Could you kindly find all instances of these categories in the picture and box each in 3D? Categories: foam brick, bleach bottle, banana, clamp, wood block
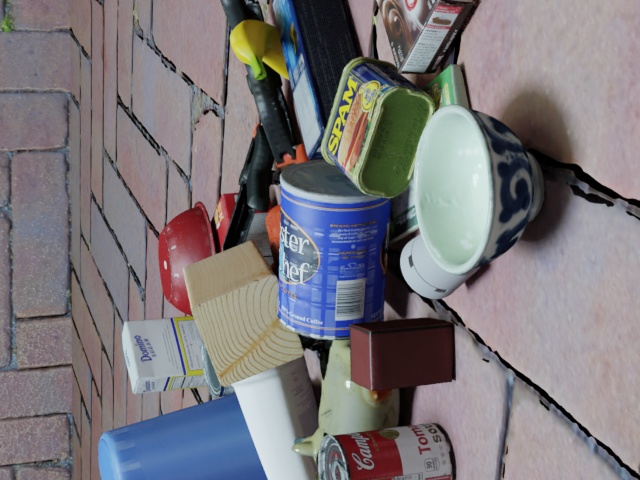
[{"bbox_3d":[0.070,0.097,0.920,0.053,0.078,0.051,-173,79,-71],"label":"foam brick"},{"bbox_3d":[-0.024,0.243,1.138,0.102,0.068,0.251,-24,-82,-69],"label":"bleach bottle"},{"bbox_3d":[-0.057,-0.196,1.118,0.197,0.037,0.069,-32,-76,-74],"label":"banana"},{"bbox_3d":[-0.067,-0.188,1.216,0.164,0.036,0.210,7,-113,-81],"label":"clamp"},{"bbox_3d":[-0.081,-0.062,1.273,0.120,0.039,0.171,-51,21,41],"label":"clamp"},{"bbox_3d":[-0.086,0.072,1.137,0.206,0.090,0.090,-136,25,-76],"label":"wood block"}]

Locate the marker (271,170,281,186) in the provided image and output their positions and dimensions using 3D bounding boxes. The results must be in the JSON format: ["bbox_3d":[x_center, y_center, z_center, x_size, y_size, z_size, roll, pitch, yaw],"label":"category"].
[{"bbox_3d":[-0.041,-0.071,1.267,0.121,0.020,0.020,-162,70,-68],"label":"marker"}]

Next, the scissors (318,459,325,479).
[{"bbox_3d":[0.027,0.265,1.030,0.202,0.096,0.016,109,176,-53],"label":"scissors"}]

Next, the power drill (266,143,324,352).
[{"bbox_3d":[-0.007,0.001,1.135,0.188,0.057,0.184,114,146,-51],"label":"power drill"}]

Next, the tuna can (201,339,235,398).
[{"bbox_3d":[-0.116,0.145,1.282,0.086,0.033,0.086,174,90,-69],"label":"tuna can"}]

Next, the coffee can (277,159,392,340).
[{"bbox_3d":[0.013,0.007,0.984,0.103,0.102,0.140,-133,41,-60],"label":"coffee can"}]

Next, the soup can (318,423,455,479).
[{"bbox_3d":[0.058,0.199,0.931,0.069,0.102,0.068,177,90,-70],"label":"soup can"}]

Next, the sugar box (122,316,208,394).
[{"bbox_3d":[-0.168,0.149,1.416,0.048,0.176,0.093,111,148,-48],"label":"sugar box"}]

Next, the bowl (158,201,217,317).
[{"bbox_3d":[-0.175,0.032,1.385,0.162,0.055,0.162,175,90,-72],"label":"bowl"}]

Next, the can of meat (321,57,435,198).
[{"bbox_3d":[0.050,-0.095,0.915,0.084,0.057,0.102,-128,51,-58],"label":"can of meat"}]

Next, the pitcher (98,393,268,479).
[{"bbox_3d":[-0.124,0.255,1.226,0.145,0.242,0.149,162,97,-68],"label":"pitcher"}]

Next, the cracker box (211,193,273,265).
[{"bbox_3d":[-0.091,0.069,1.351,0.164,0.072,0.214,124,137,-60],"label":"cracker box"}]

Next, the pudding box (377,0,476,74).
[{"bbox_3d":[0.083,-0.208,0.888,0.090,0.039,0.113,118,143,-54],"label":"pudding box"}]
